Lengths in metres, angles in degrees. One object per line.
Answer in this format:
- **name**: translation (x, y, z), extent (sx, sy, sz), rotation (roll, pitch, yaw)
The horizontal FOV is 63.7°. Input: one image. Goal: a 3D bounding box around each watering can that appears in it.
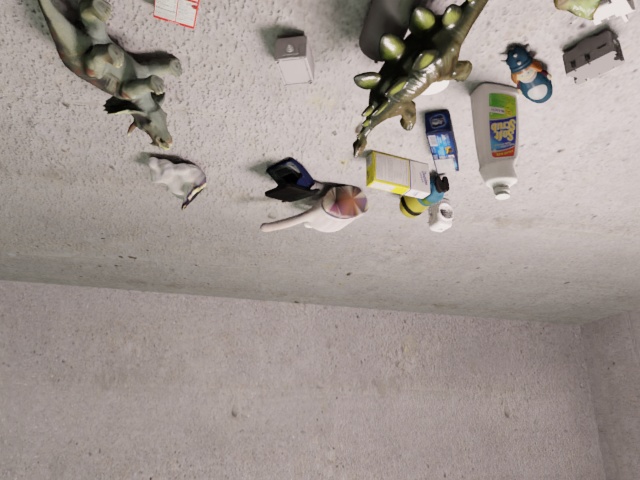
- **watering can**: translation (0.005, -0.080, 1.584), extent (0.349, 0.105, 0.221), rotation (-9, 165, -26)

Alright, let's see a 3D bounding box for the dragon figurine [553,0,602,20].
- **dragon figurine**: translation (0.458, -0.406, 0.739), extent (0.408, 0.124, 0.240), rotation (22, 159, -24)

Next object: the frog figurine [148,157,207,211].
- **frog figurine**: translation (-0.404, -0.181, 1.446), extent (0.159, 0.124, 0.136), rotation (44, 158, -6)
